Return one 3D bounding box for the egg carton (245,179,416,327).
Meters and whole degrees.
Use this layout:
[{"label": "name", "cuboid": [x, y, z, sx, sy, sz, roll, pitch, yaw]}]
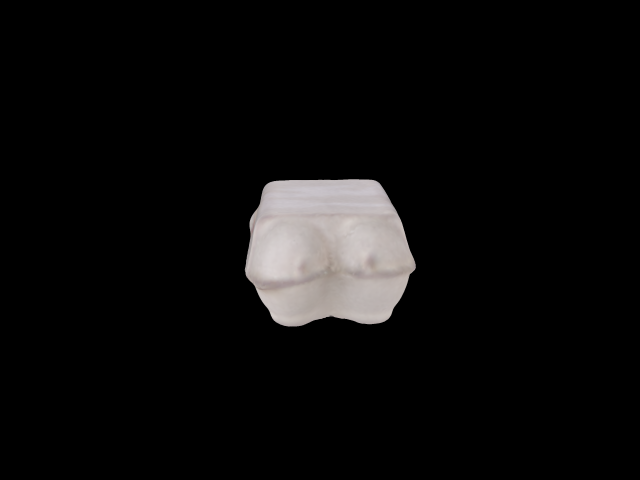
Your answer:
[{"label": "egg carton", "cuboid": [0.004, 0.001, 0.400, 0.107, 0.069, 0.150, -1, 19, -3]}]
